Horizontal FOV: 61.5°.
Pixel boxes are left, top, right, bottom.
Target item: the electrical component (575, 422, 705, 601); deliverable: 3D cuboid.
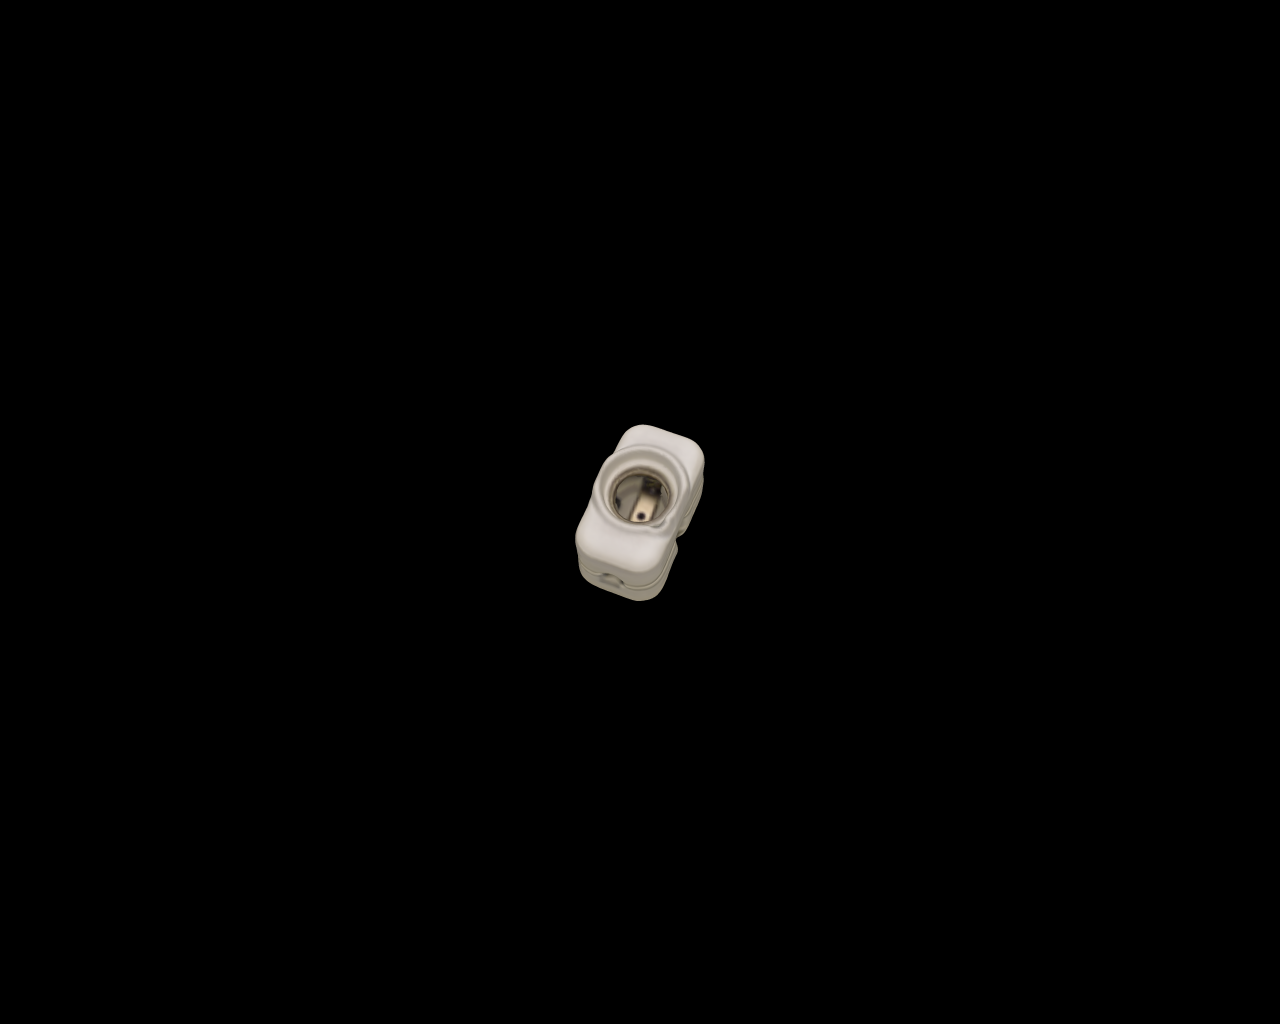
[{"bbox_3d":[0.001,-0.003,0.650,0.054,0.095,0.059,20,-24,9],"label":"electrical component"}]
